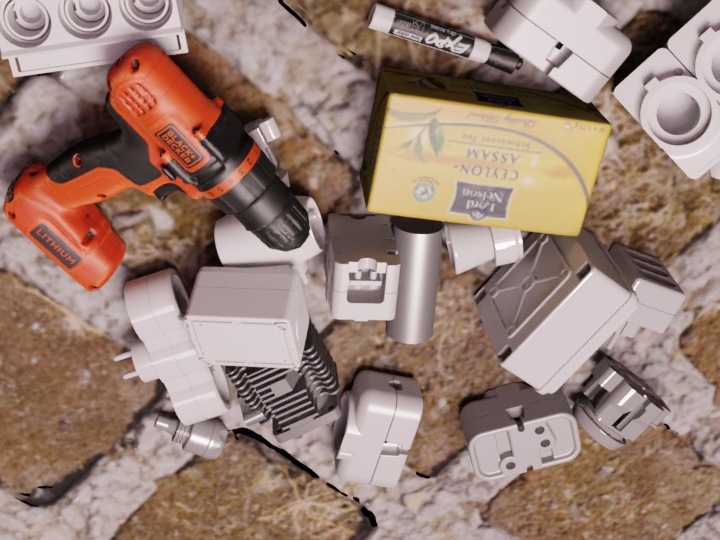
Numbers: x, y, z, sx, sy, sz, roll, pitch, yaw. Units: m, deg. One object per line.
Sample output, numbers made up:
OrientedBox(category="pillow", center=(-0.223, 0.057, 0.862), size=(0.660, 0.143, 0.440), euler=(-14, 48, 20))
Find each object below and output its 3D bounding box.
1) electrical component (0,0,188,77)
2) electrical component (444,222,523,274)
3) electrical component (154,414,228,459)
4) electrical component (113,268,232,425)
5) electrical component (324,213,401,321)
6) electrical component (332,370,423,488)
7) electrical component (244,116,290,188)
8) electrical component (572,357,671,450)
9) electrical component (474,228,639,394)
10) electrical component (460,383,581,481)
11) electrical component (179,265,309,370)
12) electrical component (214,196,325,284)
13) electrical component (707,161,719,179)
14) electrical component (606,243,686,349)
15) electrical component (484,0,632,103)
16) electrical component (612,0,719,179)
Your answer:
OrientedBox(category="electrical component", center=(-0.185, -0.183, 0.739), size=(0.121, 0.063, 0.078), euler=(-8, 118, -1))
OrientedBox(category="electrical component", center=(0.099, -0.023, 0.864), size=(0.055, 0.045, 0.045), euler=(-12, 118, 0))
OrientedBox(category="electrical component", center=(-0.148, 0.140, 0.932), size=(0.061, 0.035, 0.035), euler=(21, 114, -13))
OrientedBox(category="electrical component", center=(-0.164, 0.069, 0.882), size=(0.074, 0.052, 0.138), euler=(-18, 118, 4))
OrientedBox(category="electrical component", center=(0.000, 0.000, 0.841), size=(0.050, 0.089, 0.055), euler=(1, 118, -7))
OrientedBox(category="electrical component", center=(0.011, 0.138, 0.936), size=(0.059, 0.053, 0.095), euler=(12, 116, -12))
OrientedBox(category="electrical component", center=(-0.084, -0.078, 0.817), size=(0.066, 0.048, 0.055), euler=(-24, 110, 6))
OrientedBox(category="electrical component", center=(0.225, 0.121, 0.947), size=(0.078, 0.058, 0.057), euler=(35, 107, -21))
OrientedBox(category="electrical component", center=(0.153, 0.024, 0.858), size=(0.056, 0.108, 0.108), euler=(33, 110, -22))
OrientedBox(category="electrical component", center=(0.139, 0.139, 0.946), size=(0.095, 0.059, 0.053), euler=(-15, 118, 2))
OrientedBox(category="electrical component", center=(-0.091, 0.034, 0.832), size=(0.096, 0.061, 0.061), euler=(2, 140, 9))
OrientedBox(category="electrical component", center=(-0.064, -0.015, 0.851), size=(0.077, 0.044, 0.079), euler=(-13, 132, 12))
OrientedBox(category="electrical component", center=(0.296, -0.103, 0.844), size=(0.043, 0.043, 0.062), euler=(4, 116, -8))
OrientedBox(category="electrical component", center=(0.222, 0.030, 0.893), size=(0.047, 0.065, 0.076), euler=(19, 115, -15))
OrientedBox(category="electrical component", center=(0.147, -0.175, 0.783), size=(0.095, 0.053, 0.059), euler=(31, 111, -20))
OrientedBox(category="electrical component", center=(0.272, -0.149, 0.787), size=(0.150, 0.062, 0.089), euler=(-43, 88, 16))
